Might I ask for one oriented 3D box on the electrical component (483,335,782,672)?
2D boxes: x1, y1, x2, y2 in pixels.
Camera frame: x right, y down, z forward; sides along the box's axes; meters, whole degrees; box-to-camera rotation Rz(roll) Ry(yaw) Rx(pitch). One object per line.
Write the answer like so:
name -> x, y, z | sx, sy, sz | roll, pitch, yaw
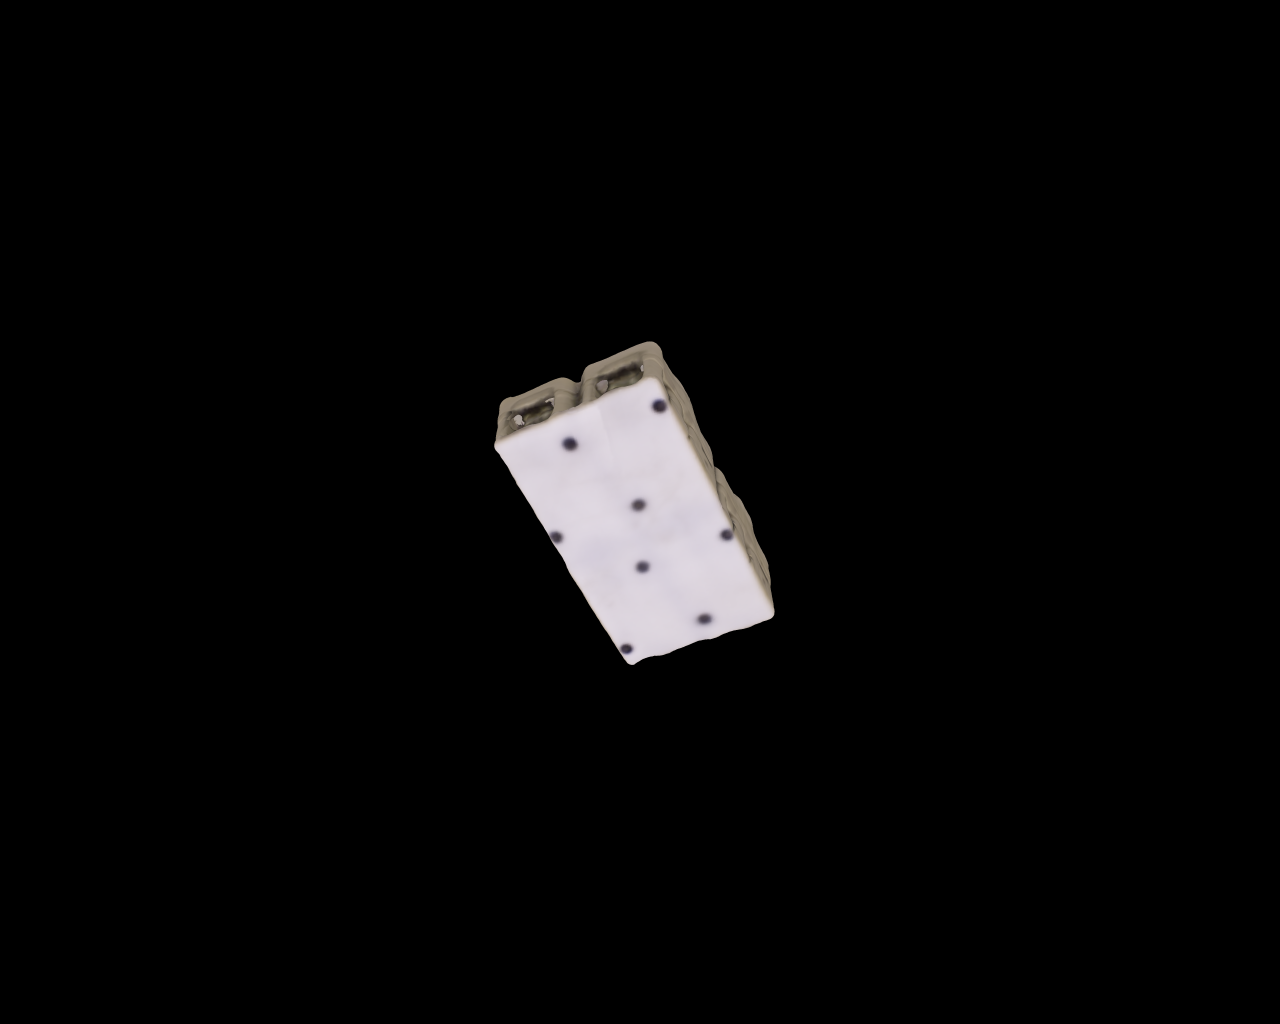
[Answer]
electrical component -> 0.001, -0.003, 0.650 | 0.105, 0.186, 0.060 | -21, 32, 14
